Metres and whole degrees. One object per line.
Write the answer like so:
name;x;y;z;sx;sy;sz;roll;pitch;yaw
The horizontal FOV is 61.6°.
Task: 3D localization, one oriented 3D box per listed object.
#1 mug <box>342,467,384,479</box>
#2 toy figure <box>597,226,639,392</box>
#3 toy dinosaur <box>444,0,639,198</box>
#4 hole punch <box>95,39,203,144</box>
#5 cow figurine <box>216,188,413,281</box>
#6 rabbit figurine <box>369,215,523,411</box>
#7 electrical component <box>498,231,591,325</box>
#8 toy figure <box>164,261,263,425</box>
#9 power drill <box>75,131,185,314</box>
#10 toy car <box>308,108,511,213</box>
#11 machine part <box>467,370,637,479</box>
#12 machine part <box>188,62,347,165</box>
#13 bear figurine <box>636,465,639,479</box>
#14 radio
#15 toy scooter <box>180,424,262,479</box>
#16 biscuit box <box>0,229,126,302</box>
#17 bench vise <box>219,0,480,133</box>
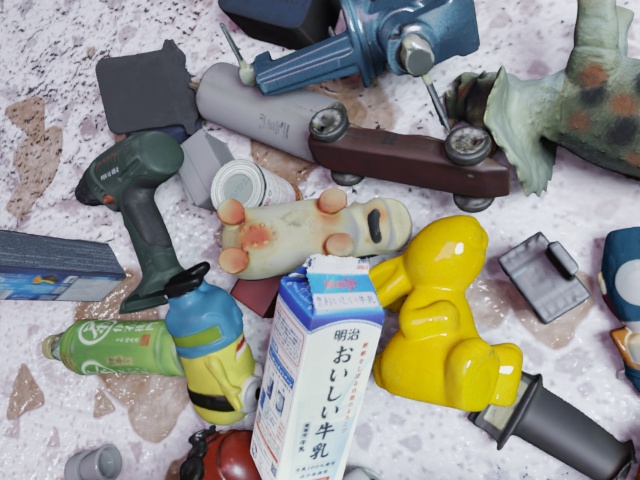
mug;0.024;0.281;0.544;0.107;0.080;0.110;-53;45;-4
toy figure;0.288;0.066;0.479;0.064;0.058;0.154;-17;75;59
toy dinosaur;0.303;-0.110;0.470;0.405;0.131;0.192;16;101;18
hole punch;-0.218;-0.176;0.704;0.116;0.092;0.142;-14;72;-11
cow figurine;-0.001;-0.002;0.541;0.195;0.127;0.085;-8;80;-6
rabbit figurine;0.112;0.062;0.509;0.163;0.122;0.173;3;86;49
electrical component;0.201;0.035;0.482;0.048;0.119;0.075;-37;74;12
toy figure;-0.120;0.118;0.596;0.089;0.082;0.180;-12;107;35
power drill;-0.231;-0.018;0.669;0.232;0.086;0.207;-26;73;42
toy car;0.080;-0.080;0.511;0.202;0.089;0.053;13;62;29
machine part;0.215;0.175;0.501;0.139;0.039;0.084;26;84;25
machine part;-0.058;-0.150;0.631;0.243;0.079;0.079;26;92;22
bear figurine;0.350;0.165;0.405;0.120;0.132;0.196;42;104;-9
radio;-0.025;-0.354;0.653;0.131;0.073;0.229;19;88;23
toy scooter;-0.108;0.252;0.528;0.135;0.184;0.075;36;115;-20
biscuit box;-0.335;0.033;0.646;0.059;0.202;0.063;-41;69;14
bench vise;0.029;-0.194;0.547;0.241;0.128;0.224;-16;47;9
